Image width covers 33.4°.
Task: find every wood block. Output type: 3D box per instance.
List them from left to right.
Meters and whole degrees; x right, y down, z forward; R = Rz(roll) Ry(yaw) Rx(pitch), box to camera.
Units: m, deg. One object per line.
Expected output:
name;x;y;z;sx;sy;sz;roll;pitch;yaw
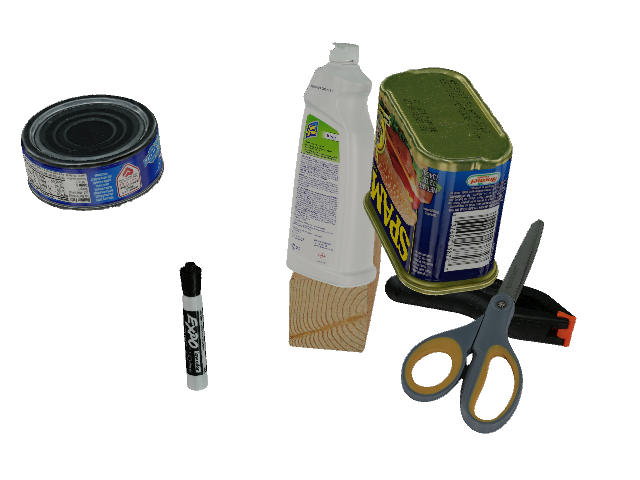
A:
wood block;0.022;0.047;1.307;0.091;0.090;0.206;4;23;6

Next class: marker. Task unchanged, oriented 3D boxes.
marker;-0.112;0.076;0.943;0.020;0.121;0.020;-1;23;0

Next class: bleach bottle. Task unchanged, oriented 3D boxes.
bleach bottle;0.021;-0.083;1.144;0.103;0.251;0.067;17;19;38

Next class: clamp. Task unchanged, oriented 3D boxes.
clamp;0.158;0.051;0.997;0.172;0.039;0.120;20;32;19

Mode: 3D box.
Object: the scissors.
scissors;0.116;0.056;0.806;0.096;0.201;0.016;4;-42;11

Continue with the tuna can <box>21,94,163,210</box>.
tuna can;-0.142;-0.057;0.668;0.086;0.034;0.086;-1;38;0

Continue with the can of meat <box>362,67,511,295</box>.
can of meat;0.063;-0.035;0.584;0.057;0.084;0.102;-7;39;-13
